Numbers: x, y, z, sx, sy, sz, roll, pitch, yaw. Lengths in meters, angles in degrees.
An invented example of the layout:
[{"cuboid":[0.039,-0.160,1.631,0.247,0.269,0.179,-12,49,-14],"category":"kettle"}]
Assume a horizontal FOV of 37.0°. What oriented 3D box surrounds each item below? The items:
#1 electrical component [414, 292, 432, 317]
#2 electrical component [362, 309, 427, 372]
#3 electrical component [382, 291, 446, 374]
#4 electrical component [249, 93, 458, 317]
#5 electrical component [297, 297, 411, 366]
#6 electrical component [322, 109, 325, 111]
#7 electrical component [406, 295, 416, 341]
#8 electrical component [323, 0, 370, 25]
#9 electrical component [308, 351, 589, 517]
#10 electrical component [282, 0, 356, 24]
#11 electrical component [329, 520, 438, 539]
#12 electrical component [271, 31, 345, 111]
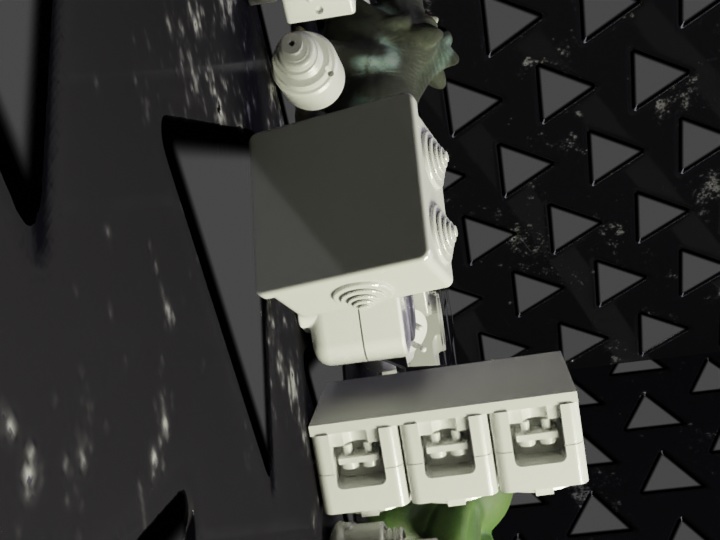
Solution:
[{"cuboid":[0.027,-0.004,0.933,0.096,0.061,0.061,-84,165,-64],"category":"electrical component"},{"cuboid":[0.027,0.043,0.853,0.079,0.043,0.077,25,-48,52],"category":"electrical component"},{"cuboid":[0.046,0.010,1.087,0.105,0.060,0.186,28,55,-82],"category":"electrical component"},{"cuboid":[-0.004,-0.029,0.531,0.048,0.100,0.099,42,40,-60],"category":"electrical component"},{"cuboid":[-0.006,0.005,0.631,0.053,0.059,0.095,-51,133,-81],"category":"electrical component"},{"cuboid":[0.001,-0.141,0.865,0.095,0.059,0.053,-82,163,-67],"category":"electrical component"},{"cuboid":[0.000,0.000,0.693,0.053,0.059,0.095,-75,156,-74],"category":"electrical component"},{"cuboid":[-0.010,-0.218,0.929,0.081,0.043,0.043,67,16,-66],"category":"electrical component"},{"cuboid":[0.053,0.098,0.638,0.089,0.150,0.061,-65,146,-79],"category":"electrical component"},{"cuboid":[-0.033,-0.198,0.691,0.075,0.047,0.083,-90,170,-51],"category":"electrical component"},{"cuboid":[0.015,0.165,0.616,0.048,0.062,0.048,-7,90,-84],"category":"electrical component"},{"cuboid":[-0.033,-0.121,0.632,0.078,0.040,0.040,41,42,-80],"category":"electrical component"}]
